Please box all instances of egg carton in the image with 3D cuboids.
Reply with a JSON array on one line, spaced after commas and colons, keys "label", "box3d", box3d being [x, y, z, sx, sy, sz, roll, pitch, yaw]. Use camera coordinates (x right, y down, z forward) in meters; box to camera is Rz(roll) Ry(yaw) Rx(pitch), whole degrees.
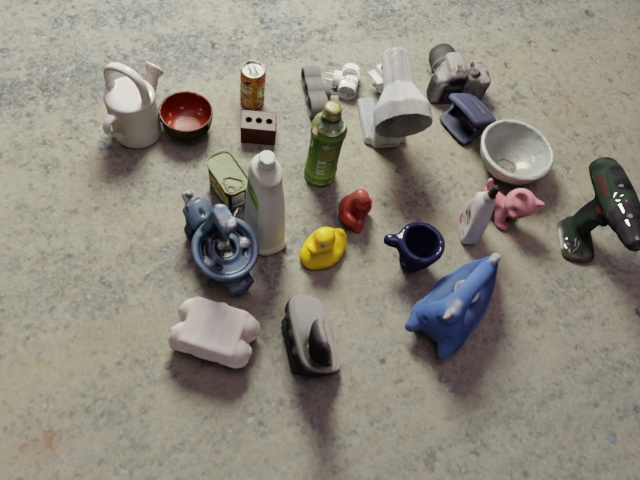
[{"label": "egg carton", "box3d": [-0.186, 0.164, 1.016, 0.150, 0.069, 0.107, 16, 61, 1]}]

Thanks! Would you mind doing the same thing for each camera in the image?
[{"label": "camera", "box3d": [0.326, -0.413, 1.380, 0.143, 0.101, 0.136, -5, 63, -11]}]

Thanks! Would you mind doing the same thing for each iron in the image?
[{"label": "iron", "box3d": [0.279, 0.094, 1.081, 0.118, 0.141, 0.259, 39, 64, 13]}]

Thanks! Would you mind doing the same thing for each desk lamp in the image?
[{"label": "desk lamp", "box3d": [0.153, -0.287, 1.223, 0.118, 0.213, 0.203, -4, 63, -10]}]

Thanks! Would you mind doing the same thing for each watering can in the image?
[{"label": "watering can", "box3d": [-0.380, -0.288, 1.157, 0.101, 0.194, 0.173, 8, 61, -4]}]

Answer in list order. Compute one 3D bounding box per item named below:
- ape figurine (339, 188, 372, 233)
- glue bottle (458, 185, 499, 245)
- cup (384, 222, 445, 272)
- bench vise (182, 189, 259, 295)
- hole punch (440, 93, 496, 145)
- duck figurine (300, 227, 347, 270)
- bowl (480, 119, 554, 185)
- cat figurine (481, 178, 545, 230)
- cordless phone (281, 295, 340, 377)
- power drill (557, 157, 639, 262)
[{"label": "ape figurine", "box3d": [0.077, -0.070, 1.166, 0.078, 0.092, 0.076, -28, 69, -21]}, {"label": "glue bottle", "box3d": [0.322, -0.061, 1.151, 0.037, 0.173, 0.078, 1, 62, -7]}, {"label": "cup", "box3d": [0.177, 0.022, 1.130, 0.118, 0.095, 0.091, 8, 61, -4]}, {"label": "bench vise", "box3d": [-0.197, -0.015, 1.024, 0.207, 0.220, 0.122, 36, 63, 11]}, {"label": "hole punch", "box3d": [0.347, -0.295, 1.326, 0.101, 0.091, 0.108, -30, 70, -21]}, {"label": "duck figurine", "box3d": [0.010, 0.004, 1.121, 0.105, 0.086, 0.077, -33, 71, -22]}, {"label": "bowl", "box3d": [0.431, -0.185, 1.289, 0.167, 0.075, 0.167, 4, 62, -6]}, {"label": "cat figurine", "box3d": [0.398, -0.084, 1.206, 0.127, 0.118, 0.067, 38, 64, 12]}, {"label": "cordless phone", "box3d": [-0.009, 0.150, 0.984, 0.094, 0.185, 0.147, -13, 65, -14]}, {"label": "power drill", "box3d": [0.567, -0.041, 1.156, 0.075, 0.208, 0.229, 6, 62, -5]}]
